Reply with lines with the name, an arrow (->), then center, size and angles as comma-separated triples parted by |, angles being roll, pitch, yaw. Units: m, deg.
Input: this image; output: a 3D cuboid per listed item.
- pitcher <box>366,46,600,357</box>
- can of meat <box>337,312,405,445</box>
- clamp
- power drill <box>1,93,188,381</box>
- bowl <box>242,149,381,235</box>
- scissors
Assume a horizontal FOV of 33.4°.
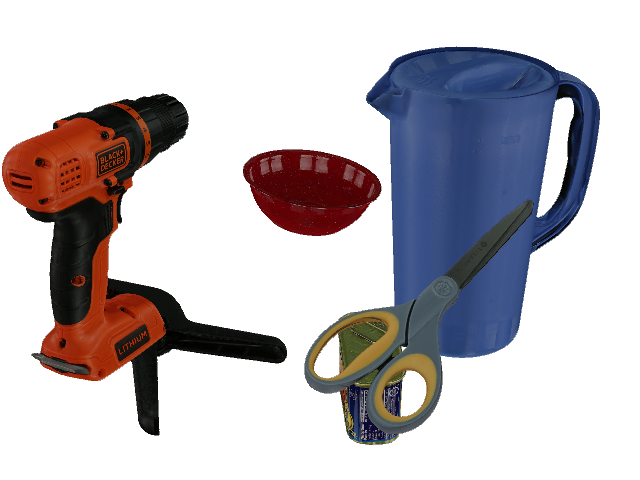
pitcher -> 0.129, -0.030, 0.880 | 0.149, 0.243, 0.144 | 17, 32, 31
can of meat -> 0.047, 0.132, 1.020 | 0.057, 0.084, 0.102 | -3, 36, -4
clamp -> -0.146, 0.090, 1.012 | 0.164, 0.036, 0.210 | -20, 41, -34
power drill -> -0.154, -0.007, 0.784 | 0.057, 0.188, 0.184 | 11, 24, 26
bowl -> -0.013, -0.050, 1.236 | 0.162, 0.055, 0.162 | 7, 27, -4
scissors -> 0.085, 0.052, 0.693 | 0.201, 0.096, 0.016 | -29, -29, -14
